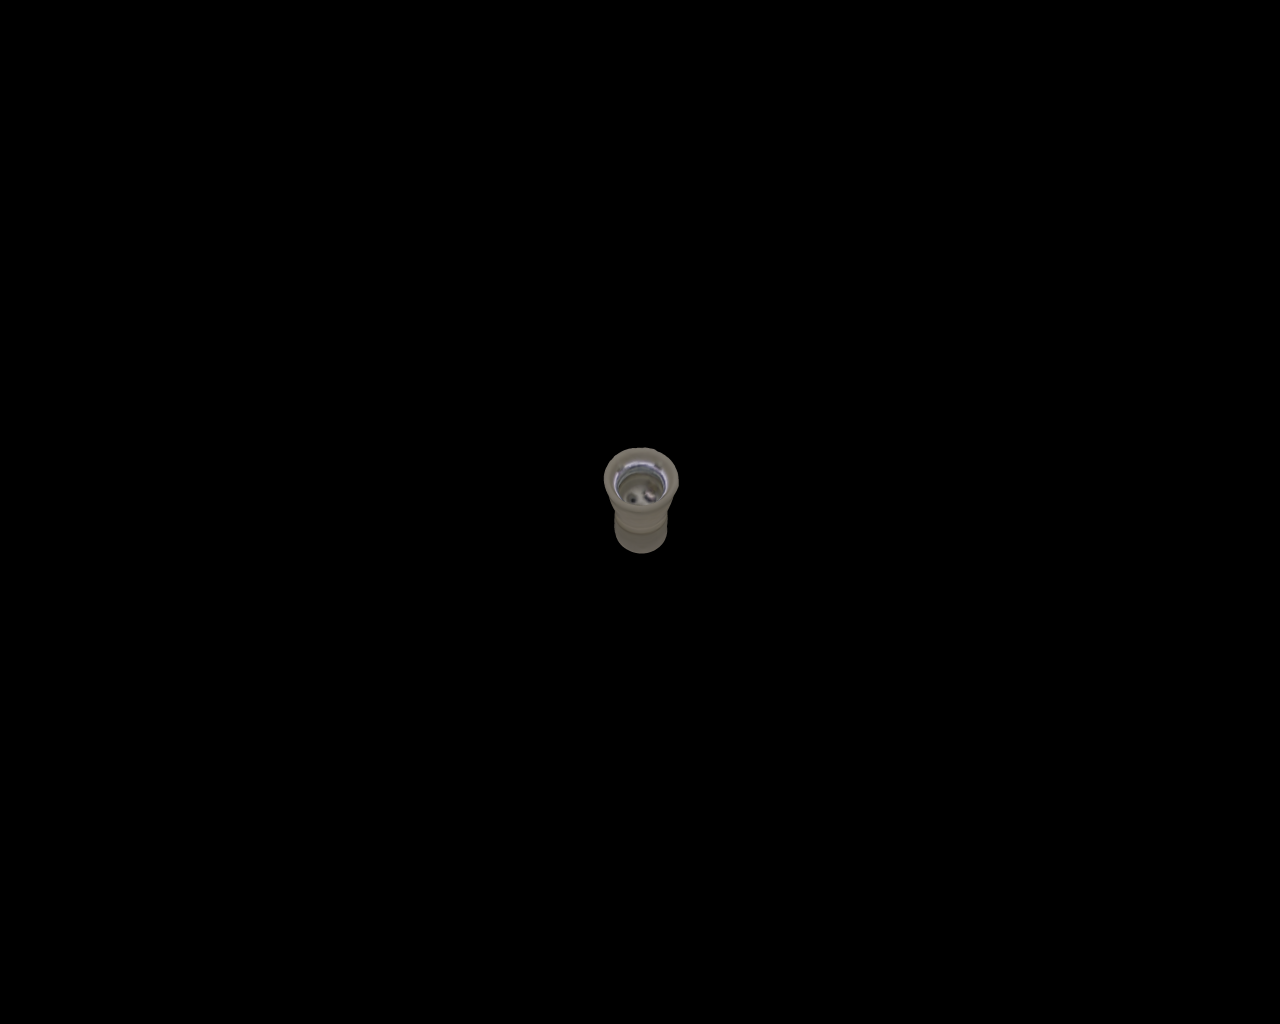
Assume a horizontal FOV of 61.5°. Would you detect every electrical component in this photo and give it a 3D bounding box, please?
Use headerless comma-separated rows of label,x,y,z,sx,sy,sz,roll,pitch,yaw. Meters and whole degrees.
electrical component,0.001,-0.003,0.650,0.044,0.044,0.065,0,-34,0
